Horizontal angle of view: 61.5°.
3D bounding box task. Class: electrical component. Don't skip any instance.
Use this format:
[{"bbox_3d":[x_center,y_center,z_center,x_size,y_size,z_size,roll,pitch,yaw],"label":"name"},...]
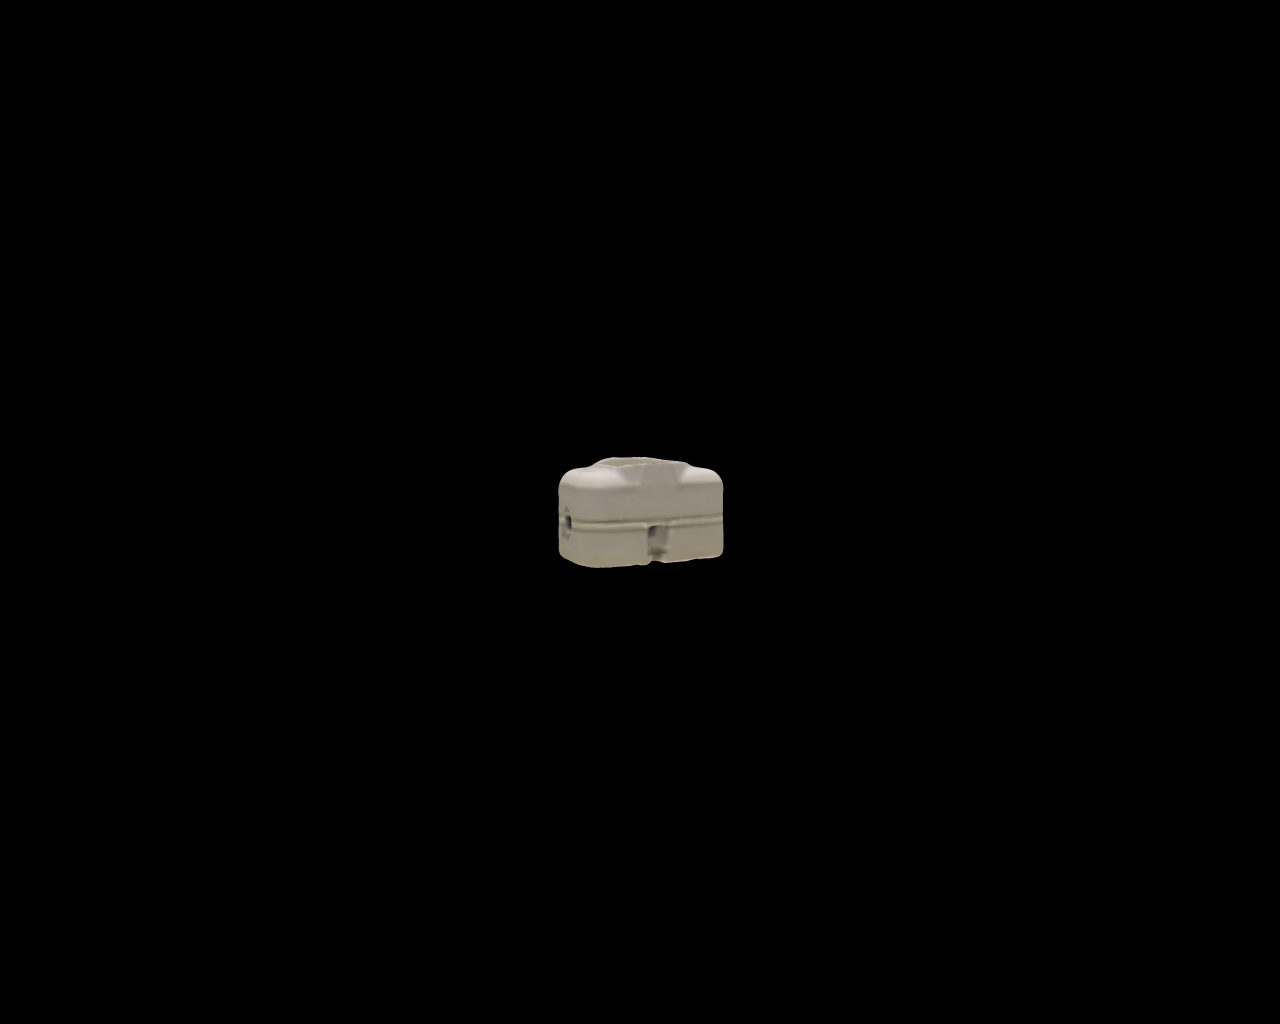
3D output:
[{"bbox_3d":[0.001,-0.003,0.650,0.095,0.059,0.054,-3,8,-22],"label":"electrical component"}]
